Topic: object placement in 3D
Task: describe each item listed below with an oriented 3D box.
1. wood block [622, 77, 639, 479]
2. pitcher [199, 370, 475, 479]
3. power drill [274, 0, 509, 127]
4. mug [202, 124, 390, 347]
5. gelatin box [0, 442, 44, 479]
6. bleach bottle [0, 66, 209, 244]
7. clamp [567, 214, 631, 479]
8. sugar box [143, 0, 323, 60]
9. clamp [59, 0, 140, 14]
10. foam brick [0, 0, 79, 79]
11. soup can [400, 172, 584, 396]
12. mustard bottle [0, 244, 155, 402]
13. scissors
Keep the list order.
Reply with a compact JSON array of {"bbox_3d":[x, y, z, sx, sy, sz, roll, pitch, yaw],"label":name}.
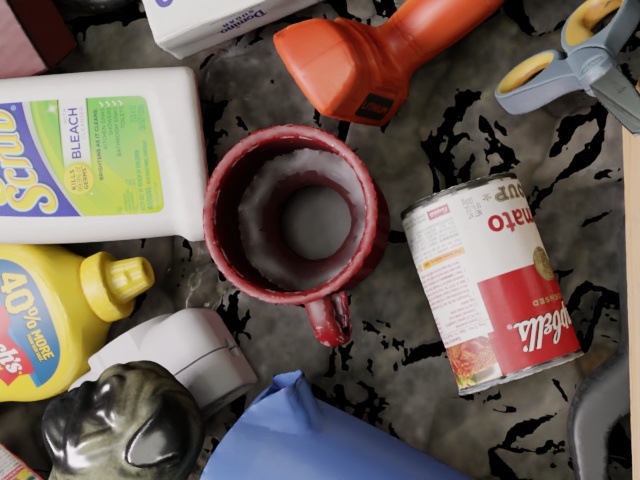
[{"bbox_3d":[0.194,0.030,0.494,0.091,0.090,0.206,0,79,9],"label":"wood block"},{"bbox_3d":[0.049,0.183,0.541,0.243,0.149,0.145,24,70,11],"label":"pitcher"},{"bbox_3d":[0.070,-0.133,0.530,0.188,0.184,0.057,-34,79,19],"label":"power drill"},{"bbox_3d":[-0.004,0.001,0.580,0.093,0.081,0.117,-19,82,11],"label":"mug"},{"bbox_3d":[-0.198,0.155,0.625,0.073,0.030,0.089,37,130,13],"label":"gelatin box"},{"bbox_3d":[-0.189,-0.037,0.597,0.250,0.068,0.102,-7,94,-4],"label":"bleach bottle"},{"bbox_3d":[0.174,0.069,0.556,0.120,0.039,0.171,37,89,19],"label":"clamp"},{"bbox_3d":[-0.071,-0.200,0.592,0.093,0.048,0.176,-21,80,11],"label":"sugar box"},{"bbox_3d":[-0.169,-0.180,0.655,0.210,0.036,0.164,13,99,11],"label":"clamp"},{"bbox_3d":[-0.195,-0.115,0.631,0.078,0.053,0.051,-21,112,18],"label":"foam brick"},{"bbox_3d":[0.089,0.023,0.564,0.068,0.068,0.102,-20,82,11],"label":"soup can"},{"bbox_3d":[-0.186,0.052,0.633,0.192,0.058,0.096,-22,91,11],"label":"mustard bottle"},{"bbox_3d":[0.119,-0.071,0.514,0.096,0.201,0.016,-35,105,31],"label":"scissors"}]
